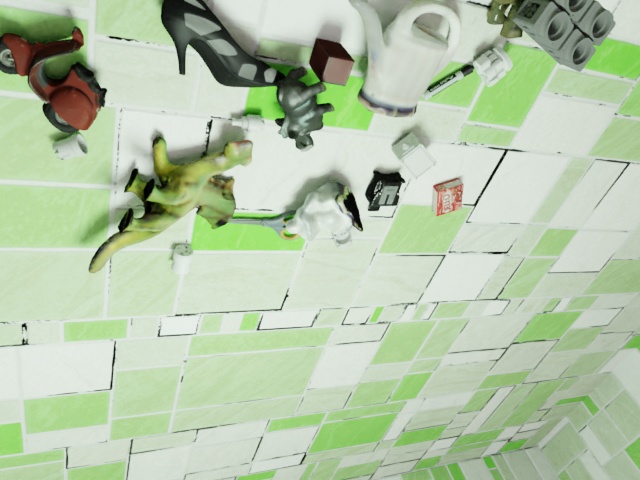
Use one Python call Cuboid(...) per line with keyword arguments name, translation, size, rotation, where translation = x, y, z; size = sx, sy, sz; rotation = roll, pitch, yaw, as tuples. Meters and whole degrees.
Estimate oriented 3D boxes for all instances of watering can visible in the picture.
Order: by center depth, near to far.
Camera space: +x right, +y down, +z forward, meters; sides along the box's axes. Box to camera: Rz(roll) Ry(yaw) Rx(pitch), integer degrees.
Cuboid(name="watering can", translation=(0.134, -0.331, 0.935), size=(0.350, 0.220, 0.105), rotation=(-13, 49, -44))

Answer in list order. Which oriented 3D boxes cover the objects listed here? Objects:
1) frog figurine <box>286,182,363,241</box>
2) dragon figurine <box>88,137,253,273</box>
Cuboid(name="frog figurine", translation=(0.004, -0.059, 1.176), size=(0.158, 0.125, 0.136), rotation=(-16, -26, 25))
Cuboid(name="dragon figurine", translation=(-0.276, -0.062, 1.048), size=(0.241, 0.125, 0.404), rotation=(16, -56, -44))
